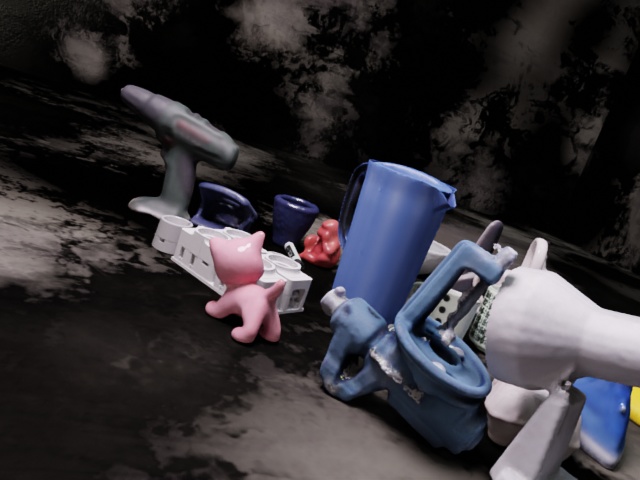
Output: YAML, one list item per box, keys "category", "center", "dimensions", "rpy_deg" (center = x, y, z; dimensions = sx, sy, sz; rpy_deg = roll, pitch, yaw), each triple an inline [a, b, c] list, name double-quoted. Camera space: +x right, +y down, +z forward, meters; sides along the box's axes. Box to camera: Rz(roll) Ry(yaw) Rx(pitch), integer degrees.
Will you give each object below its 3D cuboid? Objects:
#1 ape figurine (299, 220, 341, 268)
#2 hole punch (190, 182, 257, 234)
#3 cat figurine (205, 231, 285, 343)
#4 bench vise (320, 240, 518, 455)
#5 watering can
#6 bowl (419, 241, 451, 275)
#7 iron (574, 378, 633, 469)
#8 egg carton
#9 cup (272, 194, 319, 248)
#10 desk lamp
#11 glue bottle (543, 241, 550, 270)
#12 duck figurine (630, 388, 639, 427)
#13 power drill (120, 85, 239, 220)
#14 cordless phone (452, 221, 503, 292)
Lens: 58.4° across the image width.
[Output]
- category: "ape figurine"
  center: [0.010, 0.004, 1.085]
  dimensions: [0.076, 0.092, 0.077]
  rpy_deg: [14, 14, -20]
- category: "hole punch"
  center: [-0.177, -0.059, 1.076]
  dimensions: [0.108, 0.091, 0.101]
  rpy_deg: [22, 13, 10]
- category: "cat figurine"
  center: [-0.090, 0.048, 0.707]
  dimensions: [0.127, 0.118, 0.067]
  rpy_deg: [30, 17, 39]
- category: "bench vise"
  center: [0.098, 0.087, 0.592]
  dimensions: [0.207, 0.220, 0.122]
  rpy_deg: [21, 13, 7]
- category: "watering can"
  center: [0.364, 0.091, 1.013]
  dimensions: [0.173, 0.194, 0.101]
  rpy_deg: [17, 13, -10]
- category: "bowl"
  center: [0.208, 0.032, 1.291]
  dimensions: [0.167, 0.075, 0.167]
  rpy_deg: [18, 13, -4]
- category: "iron"
  center: [0.377, 0.181, 0.783]
  dimensions: [0.118, 0.141, 0.258]
  rpy_deg: [20, 13, 1]
- category: "egg carton"
  center: [0.252, 0.201, 0.682]
  dimensions: [0.107, 0.069, 0.151]
  rpy_deg: [24, 14, 17]
- category: "cup"
  center: [-0.051, -0.033, 1.140]
  dimensions: [0.091, 0.095, 0.118]
  rpy_deg: [26, 15, 27]
- category: "desk lamp"
  center: [0.243, 0.153, 0.548]
  dimensions: [0.118, 0.213, 0.202]
  rpy_deg: [4, 20, -48]
- category: "glue bottle"
  center: [0.451, 0.082, 1.219]
  dimensions: [0.078, 0.173, 0.037]
  rpy_deg: [21, 13, 7]
- category: "duck figurine"
  center: [0.506, 0.235, 0.870]
  dimensions: [0.077, 0.086, 0.104]
  rpy_deg: [19, 13, -1]
- category: "power drill"
  center: [-0.271, -0.145, 1.031]
  dimensions: [0.229, 0.208, 0.075]
  rpy_deg: [19, 13, -3]
- category: "cordless phone"
  center: [0.295, 0.045, 1.122]
  dimensions: [0.094, 0.185, 0.148]
  rpy_deg: [25, 14, 24]
